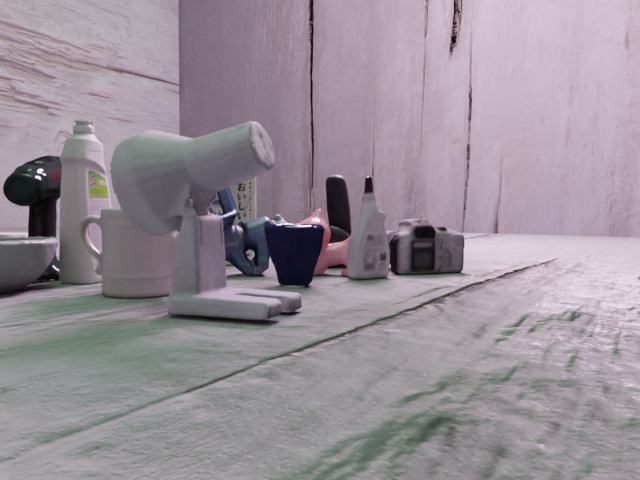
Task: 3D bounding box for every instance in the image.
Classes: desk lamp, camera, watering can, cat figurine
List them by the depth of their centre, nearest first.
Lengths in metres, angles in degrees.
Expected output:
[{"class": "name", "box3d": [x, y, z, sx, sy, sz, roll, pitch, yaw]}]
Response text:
[{"class": "desk lamp", "box3d": [-0.127, -0.025, 0.652, 0.202, 0.213, 0.118, 2, 4, 19]}, {"class": "watering can", "box3d": [-0.239, -0.023, 0.785, 0.173, 0.194, 0.100, -1, 4, -22]}, {"class": "cat figurine", "box3d": [0.009, 0.004, 1.018, 0.127, 0.118, 0.067, 1, 3, 5]}, {"class": "camera", "box3d": [0.183, 0.009, 1.095, 0.143, 0.101, 0.136, -1, 4, -22]}]

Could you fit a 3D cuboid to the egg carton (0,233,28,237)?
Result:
[{"class": "egg carton", "box3d": [-0.564, 0.022, 1.041, 0.107, 0.069, 0.150, 0, 3, -13]}]

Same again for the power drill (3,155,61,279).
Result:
[{"class": "power drill", "box3d": [-0.463, -0.043, 0.973, 0.075, 0.208, 0.229, 0, 3, -8]}]

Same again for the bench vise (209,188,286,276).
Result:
[{"class": "bench vise", "box3d": [-0.168, -0.048, 1.003, 0.208, 0.220, 0.121, -2, 4, -32]}]

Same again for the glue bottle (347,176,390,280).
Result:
[{"class": "glue bottle", "box3d": [0.083, -0.021, 0.972, 0.078, 0.173, 0.037, -2, 4, -36]}]

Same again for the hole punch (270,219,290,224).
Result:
[{"class": "hole punch", "box3d": [-0.089, -0.009, 1.460, 0.108, 0.091, 0.101, 4, 5, 45]}]

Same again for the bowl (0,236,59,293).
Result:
[{"class": "bowl", "box3d": [-0.452, 0.034, 0.792, 0.167, 0.075, 0.167, 0, 3, 0]}]

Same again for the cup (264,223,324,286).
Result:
[{"class": "cup", "box3d": [-0.039, 0.022, 0.888, 0.091, 0.095, 0.118, 0, 3, 1]}]

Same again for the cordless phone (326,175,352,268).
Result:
[{"class": "cordless phone", "box3d": [0.012, -0.039, 1.180, 0.147, 0.185, 0.094, 4, 5, 45]}]
